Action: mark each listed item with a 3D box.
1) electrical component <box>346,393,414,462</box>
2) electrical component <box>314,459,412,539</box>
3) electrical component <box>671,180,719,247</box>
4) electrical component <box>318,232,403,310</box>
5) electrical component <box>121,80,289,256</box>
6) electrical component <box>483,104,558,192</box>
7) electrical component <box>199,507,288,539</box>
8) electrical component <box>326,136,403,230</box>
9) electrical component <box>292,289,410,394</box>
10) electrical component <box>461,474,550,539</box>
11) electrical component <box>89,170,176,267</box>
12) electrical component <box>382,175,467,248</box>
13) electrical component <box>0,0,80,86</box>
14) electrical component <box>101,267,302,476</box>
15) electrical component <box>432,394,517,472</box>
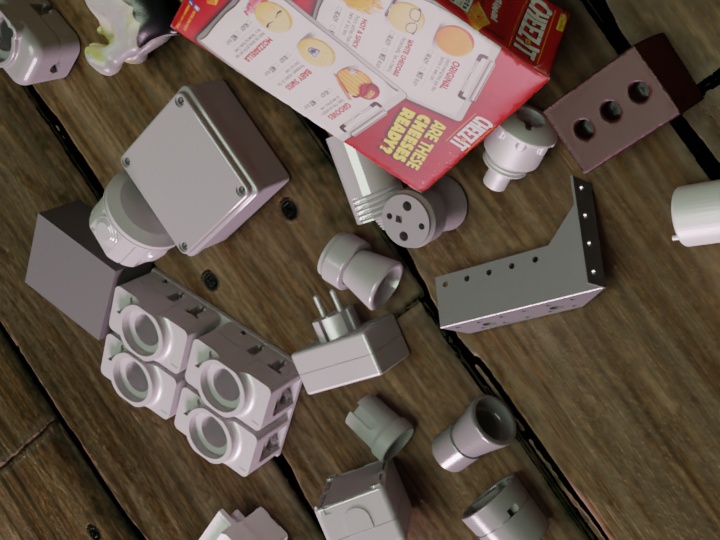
[{"bbox_3d":[0.016,0.131,0.903,0.046,0.040,0.040,41,126,22],"label":"electrical component"},{"bbox_3d":[0.007,0.202,0.906,0.062,0.096,0.061,-22,95,9],"label":"electrical component"},{"bbox_3d":[0.236,-0.038,0.685,0.078,0.040,0.040,-8,103,36],"label":"electrical component"},{"bbox_3d":[0.000,0.000,0.860,0.055,0.045,0.045,32,123,22],"label":"electrical component"},{"bbox_3d":[-0.133,-0.086,0.912,0.109,0.056,0.108,-38,84,38],"label":"electrical component"},{"bbox_3d":[0.107,-0.083,0.756,0.048,0.048,0.062,40,132,16],"label":"electrical component"},{"bbox_3d":[-0.124,0.288,1.044,0.079,0.063,0.121,44,126,13],"label":"electrical component"},{"bbox_3d":[0.008,-0.070,0.829,0.043,0.043,0.081,-15,98,38],"label":"electrical component"},{"bbox_3d":[-0.016,0.053,0.889,0.083,0.047,0.075,-20,95,38],"label":"electrical component"},{"bbox_3d":[0.116,0.197,0.850,0.047,0.055,0.055,50,128,4],"label":"electrical component"},{"bbox_3d":[-0.197,-0.046,0.958,0.051,0.080,0.080,-38,84,43],"label":"electrical component"},{"bbox_3d":[0.048,-0.044,0.803,0.045,0.055,0.045,13,115,31],"label":"electrical component"},{"bbox_3d":[-0.312,-0.218,0.985,0.095,0.059,0.053,49,127,10],"label":"electrical component"},{"bbox_3d":[-0.151,0.094,0.991,0.186,0.060,0.105,31,122,22],"label":"electrical component"},{"bbox_3d":[0.087,0.133,0.854,0.044,0.044,0.065,51,132,8],"label":"electrical component"}]
